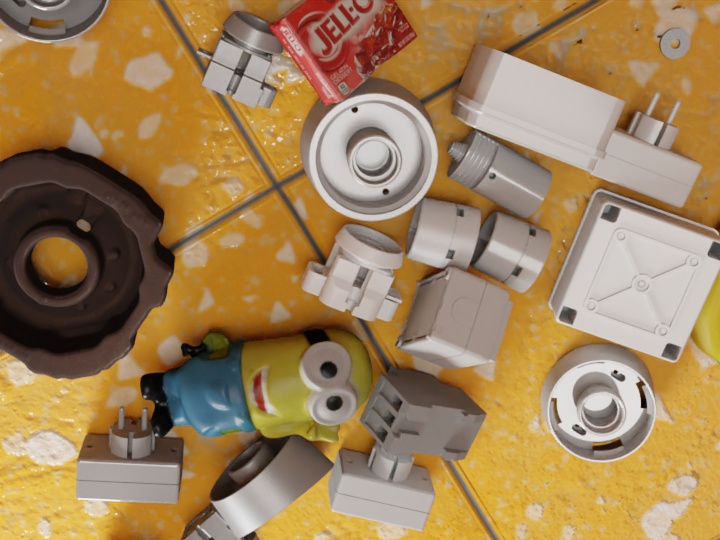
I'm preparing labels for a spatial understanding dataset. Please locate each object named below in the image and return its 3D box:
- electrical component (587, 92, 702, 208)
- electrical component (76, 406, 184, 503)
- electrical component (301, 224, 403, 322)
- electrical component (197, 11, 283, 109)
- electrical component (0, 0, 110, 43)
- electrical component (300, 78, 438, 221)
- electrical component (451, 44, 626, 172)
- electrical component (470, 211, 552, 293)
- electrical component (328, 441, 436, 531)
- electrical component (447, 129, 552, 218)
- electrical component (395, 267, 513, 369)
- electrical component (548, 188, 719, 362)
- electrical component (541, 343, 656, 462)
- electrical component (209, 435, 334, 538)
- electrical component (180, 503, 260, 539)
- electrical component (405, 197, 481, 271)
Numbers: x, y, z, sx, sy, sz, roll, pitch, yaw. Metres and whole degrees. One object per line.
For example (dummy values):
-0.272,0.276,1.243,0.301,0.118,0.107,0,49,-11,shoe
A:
0.227,-0.102,0.848,0.083,0.047,0.075,19,106,-11,electrical component
-0.189,0.148,0.892,0.083,0.047,0.075,4,108,-6,electrical component
0.000,0.000,0.856,0.078,0.058,0.057,21,108,-11,electrical component
-0.086,-0.159,0.802,0.066,0.048,0.055,23,112,-13,electrical component
-0.226,-0.215,0.773,0.099,0.064,0.099,-7,120,-11,electrical component
0.009,-0.089,0.825,0.108,0.060,0.108,-2,108,-5,electrical component
0.133,-0.123,0.817,0.113,0.078,0.057,19,102,-11,electrical component
0.120,-0.016,0.864,0.047,0.055,0.055,24,104,-8,electrical component
0.023,0.171,0.919,0.083,0.047,0.075,15,106,-10,electrical component
0.105,-0.078,0.847,0.081,0.043,0.043,27,104,-13,electrical component
0.074,0.042,0.861,0.061,0.096,0.061,23,75,-12,electrical component
0.223,0.004,0.870,0.109,0.056,0.108,19,106,-1,electrical component
0.205,0.114,0.921,0.099,0.064,0.099,1,101,6,electrical component
-0.073,0.176,0.888,0.099,0.099,0.064,-38,101,7,electrical component
-0.118,0.233,0.928,0.066,0.048,0.055,-42,99,9,electrical component
0.065,-0.028,0.855,0.047,0.055,0.055,14,106,-6,electrical component
